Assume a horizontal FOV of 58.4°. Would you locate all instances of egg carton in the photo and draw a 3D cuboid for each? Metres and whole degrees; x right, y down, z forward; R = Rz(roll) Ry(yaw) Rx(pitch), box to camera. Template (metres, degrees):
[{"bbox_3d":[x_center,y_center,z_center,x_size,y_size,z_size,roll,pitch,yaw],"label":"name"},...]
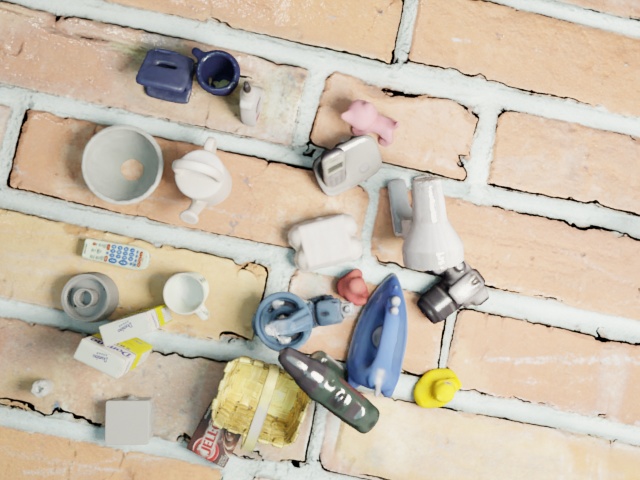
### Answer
[{"bbox_3d":[0.011,0.004,1.209,0.150,0.069,0.107,-16,87,-3],"label":"egg carton"}]

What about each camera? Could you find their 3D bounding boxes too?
[{"bbox_3d":[0.264,0.100,1.199,0.137,0.100,0.143,-38,89,-4],"label":"camera"}]

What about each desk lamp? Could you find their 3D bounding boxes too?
[{"bbox_3d":[0.205,-0.040,1.148,0.118,0.213,0.203,-9,87,-2],"label":"desk lamp"}]

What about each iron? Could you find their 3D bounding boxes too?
[{"bbox_3d":[0.132,0.193,1.168,0.118,0.141,0.258,13,86,-1],"label":"iron"}]

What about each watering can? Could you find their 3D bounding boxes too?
[{"bbox_3d":[-0.237,-0.121,1.144,0.101,0.194,0.173,-8,87,-2],"label":"watering can"}]

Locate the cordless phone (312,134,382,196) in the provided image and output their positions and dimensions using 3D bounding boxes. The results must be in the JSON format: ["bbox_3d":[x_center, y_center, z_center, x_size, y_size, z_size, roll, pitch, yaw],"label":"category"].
[{"bbox_3d":[0.058,-0.163,1.163,0.147,0.185,0.094,-31,88,-3],"label":"cordless phone"}]

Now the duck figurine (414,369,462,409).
[{"bbox_3d":[0.249,0.316,1.193,0.104,0.086,0.077,-30,88,-3],"label":"duck figurine"}]

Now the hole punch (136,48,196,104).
[{"bbox_3d":[-0.323,-0.352,1.205,0.108,0.091,0.101,11,86,-1],"label":"hole punch"}]

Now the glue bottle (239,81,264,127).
[{"bbox_3d":[-0.143,-0.289,1.168,0.037,0.173,0.078,12,86,-1],"label":"glue bottle"}]

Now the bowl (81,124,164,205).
[{"bbox_3d":[-0.403,-0.152,1.199,0.167,0.074,0.167,0,87,-2],"label":"bowl"}]

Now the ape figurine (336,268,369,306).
[{"bbox_3d":[0.073,0.098,1.195,0.076,0.092,0.078,12,86,-1],"label":"ape figurine"}]

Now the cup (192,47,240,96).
[{"bbox_3d":[-0.220,-0.349,1.207,0.118,0.095,0.092,42,86,1],"label":"cup"}]

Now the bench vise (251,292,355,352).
[{"bbox_3d":[-0.040,0.145,1.124,0.207,0.219,0.121,-29,88,-3],"label":"bench vise"}]

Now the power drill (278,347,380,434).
[{"bbox_3d":[0.011,0.280,1.124,0.229,0.208,0.076,38,86,0],"label":"power drill"}]

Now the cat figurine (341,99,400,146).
[{"bbox_3d":[0.108,-0.255,1.204,0.128,0.117,0.067,18,86,-1],"label":"cat figurine"}]
